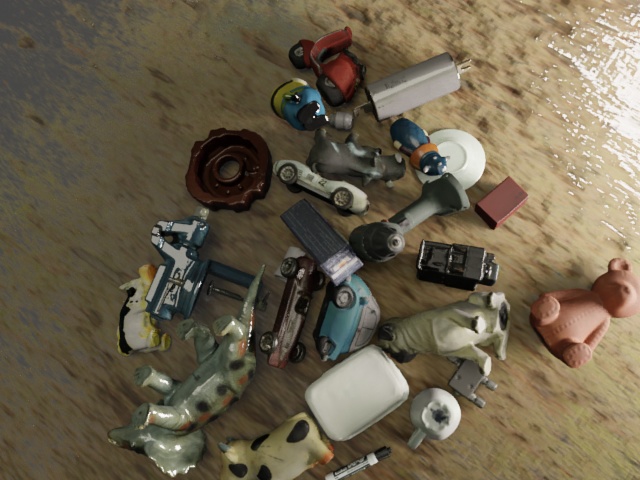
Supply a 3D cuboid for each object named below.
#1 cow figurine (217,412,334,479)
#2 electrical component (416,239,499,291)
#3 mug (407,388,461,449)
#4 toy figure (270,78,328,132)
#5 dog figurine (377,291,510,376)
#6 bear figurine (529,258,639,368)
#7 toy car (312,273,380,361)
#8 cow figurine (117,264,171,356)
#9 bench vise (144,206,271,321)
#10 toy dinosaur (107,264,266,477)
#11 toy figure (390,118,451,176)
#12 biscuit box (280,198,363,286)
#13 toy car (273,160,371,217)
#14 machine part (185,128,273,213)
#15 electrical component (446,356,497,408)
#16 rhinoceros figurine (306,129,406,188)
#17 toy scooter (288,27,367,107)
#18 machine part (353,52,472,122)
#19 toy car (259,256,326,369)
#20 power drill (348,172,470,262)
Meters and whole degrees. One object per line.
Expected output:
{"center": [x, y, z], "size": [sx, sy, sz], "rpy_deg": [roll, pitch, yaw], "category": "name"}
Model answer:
{"center": [-0.086, 0.361, 0.905], "size": [0.195, 0.085, 0.127], "rpy_deg": [-35, 78, 2], "category": "cow figurine"}
{"center": [0.232, 0.045, 0.914], "size": [0.134, 0.114, 0.058], "rpy_deg": [10, 80, 15], "category": "electrical component"}
{"center": [0.177, 0.287, 0.864], "size": [0.109, 0.107, 0.081], "rpy_deg": [-44, 71, -5], "category": "mug"}
{"center": [-0.044, -0.258, 1.027], "size": [0.089, 0.082, 0.180], "rpy_deg": [-12, 33, -9], "category": "toy figure"}
{"center": [0.210, 0.143, 0.914], "size": [0.191, 0.172, 0.121], "rpy_deg": [0, 99, 40], "category": "dog figurine"}
{"center": [0.441, 0.110, 0.854], "size": [0.196, 0.132, 0.120], "rpy_deg": [-29, 75, 8], "category": "bear figurine"}
{"center": [0.052, 0.135, 0.933], "size": [0.103, 0.109, 0.161], "rpy_deg": [16, 90, -6], "category": "toy car"}
{"center": [-0.344, 0.133, 1.024], "size": [0.098, 0.068, 0.167], "rpy_deg": [-13, 72, 13], "category": "cow figurine"}
{"center": [-0.204, 0.060, 0.994], "size": [0.241, 0.129, 0.223], "rpy_deg": [22, 67, -7], "category": "bench vise"}
{"center": [-0.189, 0.240, 0.918], "size": [0.405, 0.192, 0.131], "rpy_deg": [-42, 44, -8], "category": "toy dinosaur"}
{"center": [0.186, -0.167, 0.994], "size": [0.064, 0.057, 0.155], "rpy_deg": [-40, 54, 14], "category": "toy figure"}
{"center": [-0.002, -0.003, 0.945], "size": [0.063, 0.059, 0.203], "rpy_deg": [-38, 36, -1], "category": "biscuit box"}
{"center": [0.001, -0.100, 1.017], "size": [0.202, 0.073, 0.056], "rpy_deg": [26, 85, 16], "category": "toy car"}
{"center": [-0.178, -0.138, 1.070], "size": [0.179, 0.056, 0.179], "rpy_deg": [-3, 74, 9], "category": "machine part"}
{"center": [0.248, 0.235, 0.909], "size": [0.094, 0.021, 0.063], "rpy_deg": [36, 85, 17], "category": "electrical component"}
{"center": [0.068, -0.148, 0.990], "size": [0.190, 0.112, 0.073], "rpy_deg": [6, 116, -22], "category": "rhinoceros figurine"}
{"center": [0.032, -0.360, 1.083], "size": [0.135, 0.075, 0.184], "rpy_deg": [-37, 67, -2], "category": "toy scooter"}
{"center": [0.177, -0.293, 1.034], "size": [0.243, 0.079, 0.079], "rpy_deg": [-21, 73, 4], "category": "machine part"}
{"center": [-0.044, 0.126, 0.948], "size": [0.053, 0.089, 0.202], "rpy_deg": [-1, 66, 40], "category": "toy car"}
{"center": [0.151, -0.029, 0.908], "size": [0.207, 0.232, 0.086], "rpy_deg": [-38, 95, -16], "category": "power drill"}
